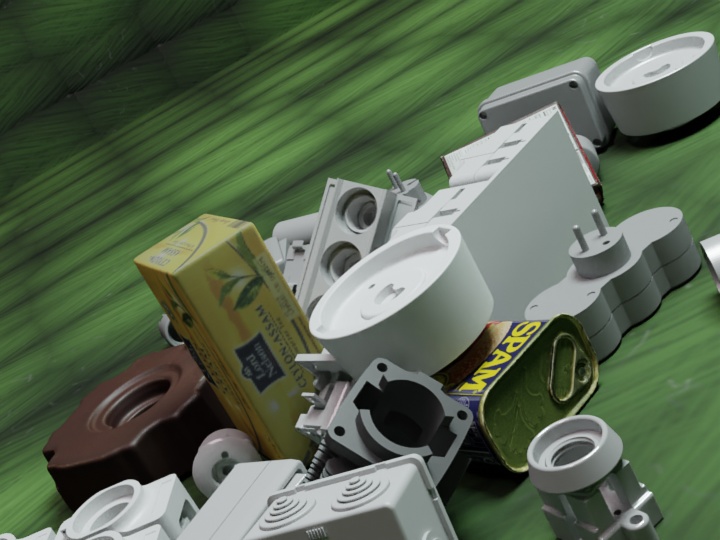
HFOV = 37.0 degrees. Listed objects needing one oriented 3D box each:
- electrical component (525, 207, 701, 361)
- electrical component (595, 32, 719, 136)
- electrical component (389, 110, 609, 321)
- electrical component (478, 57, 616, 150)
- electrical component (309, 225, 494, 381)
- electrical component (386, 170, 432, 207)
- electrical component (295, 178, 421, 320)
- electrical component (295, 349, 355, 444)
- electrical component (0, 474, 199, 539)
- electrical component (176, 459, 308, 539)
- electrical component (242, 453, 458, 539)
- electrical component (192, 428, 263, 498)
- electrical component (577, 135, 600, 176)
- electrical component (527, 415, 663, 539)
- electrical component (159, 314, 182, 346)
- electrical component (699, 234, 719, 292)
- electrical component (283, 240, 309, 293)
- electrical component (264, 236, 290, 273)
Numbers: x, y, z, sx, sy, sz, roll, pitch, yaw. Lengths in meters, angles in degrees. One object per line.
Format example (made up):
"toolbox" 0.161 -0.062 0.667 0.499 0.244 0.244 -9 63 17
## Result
"electrical component" 0.161 -0.003 0.706 0.138 0.073 0.052 -38 22 -24
"electrical component" 0.272 -0.159 0.958 0.108 0.060 0.108 -25 20 10
"electrical component" 0.100 -0.022 0.784 0.060 0.105 0.186 -8 28 44
"electrical component" 0.178 -0.144 1.022 0.113 0.078 0.057 -15 21 33
"electrical component" 0.030 0.029 0.656 0.108 0.060 0.108 -31 19 12
"electrical component" 0.045 -0.059 0.990 0.047 0.075 0.083 -32 20 -8
"electrical component" 0.000 0.000 0.807 0.079 0.121 0.063 16 0 30
"electrical component" -0.008 0.089 0.713 0.042 0.081 0.063 -5 53 48
"electrical component" -0.194 0.207 0.681 0.186 0.060 0.105 -25 20 11
"electrical component" -0.059 0.161 0.613 0.061 0.061 0.096 -12 25 38
"electrical component" 0.001 0.147 0.518 0.100 0.099 0.048 -20 9 23
"electrical component" -0.093 0.132 0.758 0.048 0.048 0.062 -28 13 0
"electrical component" 0.189 -0.101 0.955 0.040 0.040 0.078 -23 20 14
"electrical component" 0.112 0.106 0.530 0.048 0.055 0.066 -36 21 -21
"electrical component" -0.177 0.057 1.059 0.040 0.040 0.046 -35 15 -17
"electrical component" 0.253 -0.013 0.651 0.081 0.043 0.043 -24 20 12
"electrical component" -0.010 0.005 0.909 0.121 0.063 0.078 1 75 53
"electrical component" -0.082 0.011 1.009 0.061 0.061 0.096 -28 20 0
